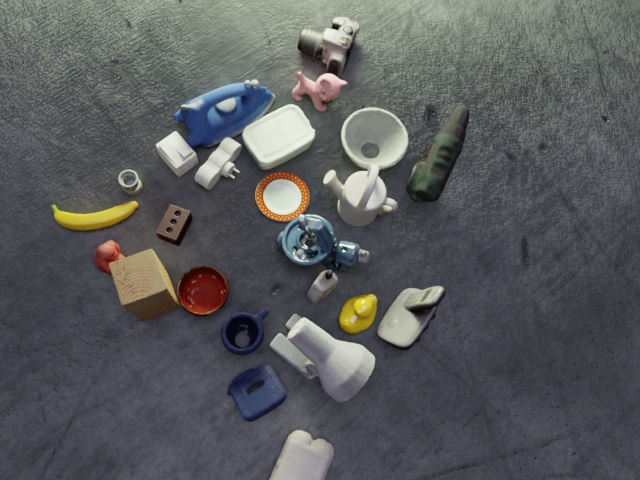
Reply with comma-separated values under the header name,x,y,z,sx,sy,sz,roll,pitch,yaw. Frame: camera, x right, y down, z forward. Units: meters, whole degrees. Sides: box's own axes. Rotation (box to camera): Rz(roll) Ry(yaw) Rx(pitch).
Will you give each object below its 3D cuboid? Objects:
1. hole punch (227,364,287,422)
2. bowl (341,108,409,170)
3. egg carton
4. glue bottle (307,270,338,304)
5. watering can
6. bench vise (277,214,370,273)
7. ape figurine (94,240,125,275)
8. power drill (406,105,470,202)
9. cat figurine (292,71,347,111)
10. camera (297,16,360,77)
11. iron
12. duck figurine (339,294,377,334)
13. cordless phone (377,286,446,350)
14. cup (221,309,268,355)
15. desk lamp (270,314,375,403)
name,x,y,z,sx,sy,sz,roll,pitch,yaw
hole punch,-0.135,0.324,1.218,0.109,0.091,0.101,-30,78,-14
bowl,0.131,-0.240,1.431,0.167,0.074,0.167,2,73,-6
egg carton,-0.041,0.481,1.192,0.107,0.069,0.150,22,72,1
glue bottle,0.011,0.093,1.263,0.037,0.173,0.078,44,73,8
watering can,0.094,-0.108,1.323,0.173,0.194,0.101,-1,73,-6
bench vise,0.011,-0.007,1.269,0.207,0.219,0.121,-1,73,-7
ape figurine,-0.466,0.036,1.267,0.076,0.092,0.078,1,73,-6
power drill,0.276,-0.182,1.360,0.075,0.208,0.230,23,72,1
cat figurine,-0.002,-0.387,1.438,0.128,0.117,0.067,23,72,1
camera,0.020,-0.522,1.491,0.137,0.101,0.143,20,72,0
iron,-0.222,-0.331,1.383,0.258,0.141,0.118,-29,78,-14
duck figurine,0.091,0.163,1.296,0.077,0.086,0.105,44,73,8
cordless phone,0.206,0.165,1.257,0.094,0.185,0.148,33,72,4
cup,-0.159,0.200,1.251,0.091,0.095,0.118,43,73,7
desk lamp,0.000,0.239,1.195,0.203,0.213,0.118,37,73,5
